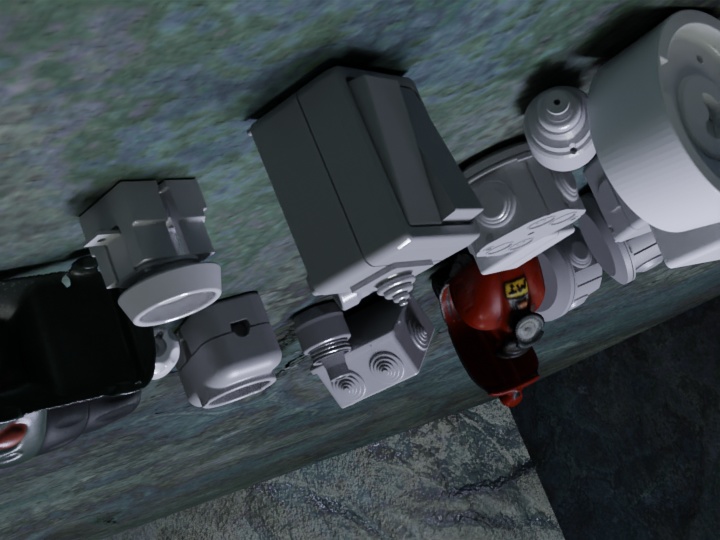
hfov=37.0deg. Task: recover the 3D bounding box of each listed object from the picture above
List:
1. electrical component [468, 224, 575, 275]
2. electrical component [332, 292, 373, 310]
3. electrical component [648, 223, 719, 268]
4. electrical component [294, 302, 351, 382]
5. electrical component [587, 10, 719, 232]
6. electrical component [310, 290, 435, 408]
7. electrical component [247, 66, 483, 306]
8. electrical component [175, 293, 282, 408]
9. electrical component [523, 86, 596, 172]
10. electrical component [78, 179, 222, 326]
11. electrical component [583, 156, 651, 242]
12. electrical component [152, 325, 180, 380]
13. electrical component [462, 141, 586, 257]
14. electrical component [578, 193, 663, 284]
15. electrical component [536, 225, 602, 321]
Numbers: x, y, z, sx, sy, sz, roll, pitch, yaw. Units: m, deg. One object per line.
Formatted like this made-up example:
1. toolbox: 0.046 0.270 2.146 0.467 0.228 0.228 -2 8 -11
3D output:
1. electrical component: 0.096 -0.030 0.753 0.077 0.047 0.066 -11 163 -39
2. electrical component: 0.000 0.000 0.731 0.046 0.040 0.040 -27 169 -9
3. electrical component: 0.215 -0.062 0.673 0.056 0.108 0.109 -28 167 36
4. electrical component: -0.027 0.061 0.895 0.043 0.062 0.043 -21 168 -5
5. electrical component: 0.164 -0.071 0.555 0.108 0.108 0.060 -12 170 -41
6. electrical component: 0.014 0.069 0.950 0.100 0.048 0.099 -28 -165 25
7. electrical component: 0.007 -0.033 0.455 0.061 0.096 0.062 -30 166 33
8. electrical component: -0.097 0.062 0.780 0.054 0.059 0.095 -16 167 -28
9. electrical component: 0.107 -0.078 0.570 0.040 0.040 0.078 -24 168 10
10. electrical component: -0.092 -0.008 0.489 0.048 0.055 0.066 -32 165 38
11. electrical component: 0.220 -0.069 0.764 0.096 0.061 0.061 -19 168 -16
12. electrical component: -0.144 0.059 0.742 0.035 0.035 0.061 -18 169 -20
13. electrical component: 0.097 -0.045 0.675 0.080 0.051 0.080 -21 168 -5
14. electrical component: 0.214 -0.033 0.872 0.051 0.080 0.080 -27 168 -2
15. electrical component: 0.165 0.000 0.932 0.051 0.080 0.080 -20 169 -35
